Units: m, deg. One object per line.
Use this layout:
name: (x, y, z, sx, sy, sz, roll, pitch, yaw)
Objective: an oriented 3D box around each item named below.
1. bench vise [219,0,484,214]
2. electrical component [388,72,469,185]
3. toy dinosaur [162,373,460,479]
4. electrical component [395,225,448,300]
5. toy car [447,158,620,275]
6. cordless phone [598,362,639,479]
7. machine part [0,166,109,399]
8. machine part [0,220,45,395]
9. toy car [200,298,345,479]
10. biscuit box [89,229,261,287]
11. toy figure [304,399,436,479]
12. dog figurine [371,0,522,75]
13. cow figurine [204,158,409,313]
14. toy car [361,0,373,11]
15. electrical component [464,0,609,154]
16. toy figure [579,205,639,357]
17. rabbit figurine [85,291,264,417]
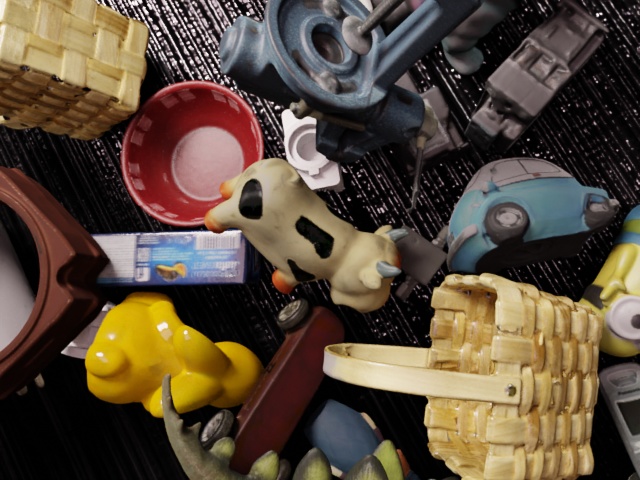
bench vise: (0.046, -0.146, 0.437, 0.223, 0.240, 0.129, 26, 60, -22)
electrical component: (0.099, -0.127, 0.576, 0.075, 0.047, 0.119, -31, 81, 4)
toy dinosaur: (0.041, 0.281, 0.466, 0.471, 0.105, 0.198, 33, 82, -16)
electrical component: (0.100, 0.015, 0.577, 0.063, 0.021, 0.094, 38, 92, 10)
toy car: (0.196, -0.032, 0.529, 0.162, 0.109, 0.103, -13, 66, -2)
cordless phone: (0.355, 0.198, 0.505, 0.147, 0.088, 0.184, -17, 64, 7)
machine part: (-0.336, 0.040, 0.532, 0.201, 0.087, 0.201, 44, 87, 9)
machine part: (-0.373, 0.061, 0.613, 0.079, 0.079, 0.243, -30, 81, 5)
toy car: (-0.038, 0.150, 0.527, 0.089, 0.053, 0.202, 46, 56, -18)
biscuit box: (-0.168, 0.022, 0.594, 0.203, 0.063, 0.059, -1, 85, 7)
toy figure: (0.055, 0.227, 0.549, 0.154, 0.058, 0.064, 41, 101, 4)
dog figurine: (0.129, -0.260, 0.498, 0.192, 0.219, 0.108, 28, 86, 8)
cow figurine: (-0.001, -0.002, 0.526, 0.127, 0.085, 0.194, -29, 116, 39)
toy car: (-0.019, -0.293, 0.586, 0.073, 0.056, 0.202, -30, 75, -14)
electrical component: (0.202, -0.149, 0.529, 0.058, 0.115, 0.134, 43, 90, 11)
toy figure: (0.316, 0.029, 0.517, 0.082, 0.089, 0.180, 27, 81, 14)
rabbit figurine: (-0.138, 0.122, 0.551, 0.173, 0.162, 0.122, 18, 75, -9)
